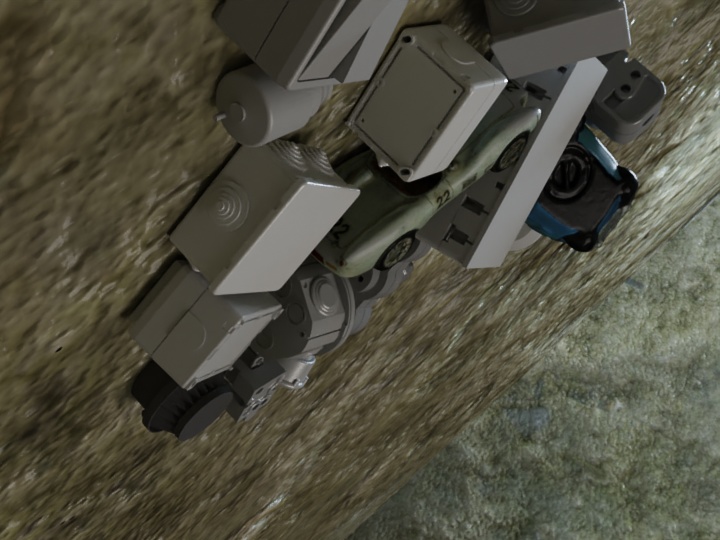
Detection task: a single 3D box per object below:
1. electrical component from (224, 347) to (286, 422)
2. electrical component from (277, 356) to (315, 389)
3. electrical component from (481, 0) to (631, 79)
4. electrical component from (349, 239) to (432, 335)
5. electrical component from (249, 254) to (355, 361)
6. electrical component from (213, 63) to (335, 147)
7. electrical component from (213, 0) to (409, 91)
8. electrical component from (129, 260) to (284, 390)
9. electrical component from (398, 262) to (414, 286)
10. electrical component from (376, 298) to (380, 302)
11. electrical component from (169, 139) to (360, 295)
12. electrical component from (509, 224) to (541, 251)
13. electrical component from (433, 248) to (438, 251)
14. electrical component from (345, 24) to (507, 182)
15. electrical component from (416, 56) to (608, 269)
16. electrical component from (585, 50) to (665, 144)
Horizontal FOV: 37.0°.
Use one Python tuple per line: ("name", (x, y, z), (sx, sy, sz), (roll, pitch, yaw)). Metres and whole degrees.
("electrical component", (-0.096, 0.080, 0.848), (0.048, 0.055, 0.066), (-29, 158, -45))
("electrical component", (-0.058, 0.070, 0.948), (0.062, 0.048, 0.048), (-57, 162, 16))
("electrical component", (0.132, -0.173, 0.725), (0.100, 0.048, 0.100), (-13, 172, 15))
("electrical component", (0.000, 0.000, 0.894), (0.138, 0.052, 0.074), (-50, 164, 16))
("electrical component", (-0.048, 0.027, 0.790), (0.051, 0.080, 0.080), (-14, 146, -52))
("electrical component", (-0.040, -0.093, 0.567), (0.078, 0.040, 0.040), (-31, 160, -42))
("electrical component", (-0.010, -0.134, 0.496), (0.062, 0.061, 0.096), (-22, 153, -55))
("electrical component", (-0.100, 0.030, 0.707), (0.061, 0.061, 0.096), (-49, 172, 13))
("electrical component", (0.018, 0.006, 0.995), (0.061, 0.035, 0.035), (-37, 163, -21))
("electrical component", (0.021, -0.007, 0.954), (0.078, 0.040, 0.040), (-46, 165, 5))
("electrical component", (-0.058, -0.034, 0.659), (0.099, 0.048, 0.100), (-49, 164, 15))
("electrical component", (0.156, -0.062, 1.092), (0.080, 0.080, 0.051), (-51, 169, 23))
("electrical component", (0.074, -0.050, 0.974), (0.055, 0.048, 0.066), (-56, 163, 12))
("electrical component", (0.042, -0.106, 0.707), (0.061, 0.061, 0.096), (-24, 155, -53))
("electrical component", (0.118, -0.097, 0.863), (0.186, 0.060, 0.105), (-63, 161, 11))
("electrical component", (0.222, -0.162, 0.967), (0.054, 0.095, 0.059), (-44, 165, -5))
